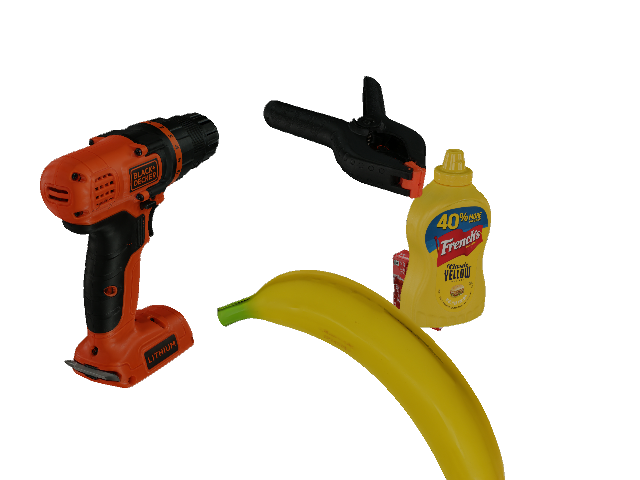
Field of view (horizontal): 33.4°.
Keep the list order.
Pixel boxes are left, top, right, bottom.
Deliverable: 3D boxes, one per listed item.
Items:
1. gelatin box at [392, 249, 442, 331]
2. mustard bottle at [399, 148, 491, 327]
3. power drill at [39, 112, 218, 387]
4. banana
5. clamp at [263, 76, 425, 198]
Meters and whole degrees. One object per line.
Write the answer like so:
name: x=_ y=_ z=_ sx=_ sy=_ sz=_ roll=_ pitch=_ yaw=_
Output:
gelatin box: x=0.129 y=0.063 z=1.366 sx=0.073 sy=0.089 sz=0.030 roll=19 pitch=34 yaw=36
mustard bottle: x=0.138 y=-0.004 z=1.151 sx=0.096 sy=0.192 sz=0.058 roll=-7 pitch=21 yaw=-24
power drill: x=-0.136 y=0.003 z=0.816 sx=0.057 sy=0.188 sz=0.184 roll=11 pitch=23 yaw=28
banana: x=0.038 y=0.075 z=0.596 sx=0.198 sy=0.070 sz=0.037 roll=38 pitch=30 yaw=4
clamp: x=0.028 y=-0.090 z=0.934 sx=0.120 sy=0.039 sz=0.172 roll=-17 pitch=39 yaw=-15
